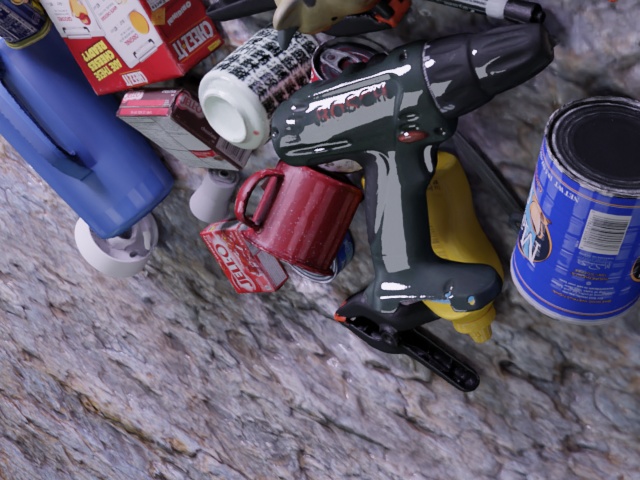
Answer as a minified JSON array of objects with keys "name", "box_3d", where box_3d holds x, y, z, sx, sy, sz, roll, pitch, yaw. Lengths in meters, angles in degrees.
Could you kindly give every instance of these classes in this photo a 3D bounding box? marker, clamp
[{"name":"marker","box_3d":[0.111,-0.179,0.791,0.121,0.020,0.020,23,140,31]},{"name":"clamp","box_3d":[0.082,0.084,1.080,0.172,0.039,0.120,20,136,34]},{"name":"clamp","box_3d":[-0.026,-0.211,0.879,0.210,0.036,0.164,26,156,14]}]

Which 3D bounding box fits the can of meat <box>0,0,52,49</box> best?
[{"name":"can of meat","box_3d":[-0.317,-0.254,1.054,0.083,0.057,0.102,37,-145,-64]}]

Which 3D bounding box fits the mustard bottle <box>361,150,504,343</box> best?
[{"name":"mustard bottle","box_3d":[0.113,0.013,0.955,0.096,0.058,0.191,-1,125,45]}]

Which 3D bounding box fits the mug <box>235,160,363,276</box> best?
[{"name":"mug","box_3d":[-0.023,-0.027,0.946,0.117,0.081,0.093,20,-172,-34]}]

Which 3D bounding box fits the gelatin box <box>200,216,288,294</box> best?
[{"name":"gelatin box","box_3d":[-0.086,0.019,1.204,0.073,0.030,0.089,-5,121,50]}]

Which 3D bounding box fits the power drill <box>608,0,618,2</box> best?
[{"name":"power drill","box_3d":[0.161,-0.250,0.630,0.187,0.057,0.185,49,150,1]}]

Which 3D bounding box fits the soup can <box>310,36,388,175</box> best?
[{"name":"soup can","box_3d":[0.023,-0.114,0.913,0.068,0.068,0.102,33,146,19]}]

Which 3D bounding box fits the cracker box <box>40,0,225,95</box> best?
[{"name":"cracker box","box_3d":[-0.205,-0.253,1.013,0.164,0.072,0.213,0,126,50]}]

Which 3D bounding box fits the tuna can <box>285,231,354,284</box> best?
[{"name":"tuna can","box_3d":[-0.007,0.001,1.096,0.086,0.033,0.086,29,143,24]}]

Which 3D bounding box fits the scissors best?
[{"name":"scissors","box_3d":[0.169,-0.002,0.916,0.202,0.016,0.096,43,147,5]}]

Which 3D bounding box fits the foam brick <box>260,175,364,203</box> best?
[{"name":"foam brick","box_3d":[-0.008,-0.046,1.030,0.078,0.051,0.053,47,147,-2]}]

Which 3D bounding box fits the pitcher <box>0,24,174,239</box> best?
[{"name":"pitcher","box_3d":[-0.276,-0.118,1.172,0.242,0.149,0.145,51,146,-13]}]

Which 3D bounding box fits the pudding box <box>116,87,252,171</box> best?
[{"name":"pudding box","box_3d":[-0.135,-0.112,1.073,0.090,0.039,0.113,9,158,44]}]

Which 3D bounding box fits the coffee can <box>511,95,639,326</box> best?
[{"name":"coffee can","box_3d":[0.202,-0.020,0.782,0.103,0.102,0.140,30,143,23]}]
